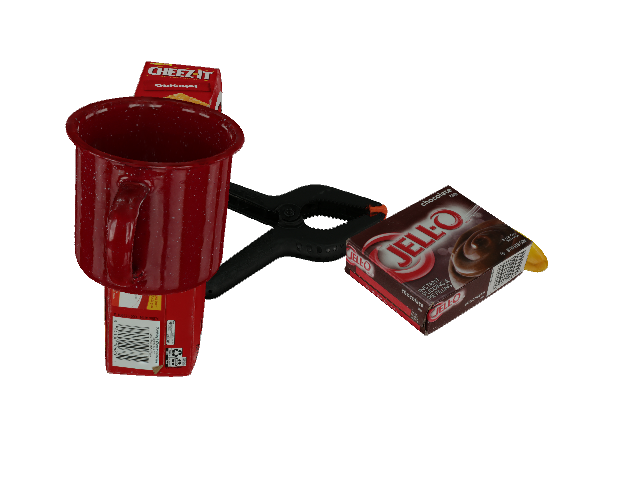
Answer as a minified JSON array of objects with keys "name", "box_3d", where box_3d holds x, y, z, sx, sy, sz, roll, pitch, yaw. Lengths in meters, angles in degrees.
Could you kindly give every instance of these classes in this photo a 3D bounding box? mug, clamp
[{"name":"mug","box_3d":[-0.092,-0.018,0.567,0.093,0.081,0.117,8,28,0]},{"name":"clamp","box_3d":[-0.036,-0.008,1.062,0.210,0.164,0.036,1,-42,-6]}]

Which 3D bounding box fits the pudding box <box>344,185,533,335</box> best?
[{"name":"pudding box","box_3d":[0.088,0.012,0.804,0.113,0.039,0.090,-27,49,-33]}]

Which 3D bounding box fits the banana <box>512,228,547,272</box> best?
[{"name":"banana","box_3d":[0.158,-0.001,1.154,0.198,0.037,0.069,10,38,29]}]

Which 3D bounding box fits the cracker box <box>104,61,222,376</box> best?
[{"name":"cracker box","box_3d":[-0.117,-0.023,0.825,0.072,0.164,0.213,5,30,-3]}]
